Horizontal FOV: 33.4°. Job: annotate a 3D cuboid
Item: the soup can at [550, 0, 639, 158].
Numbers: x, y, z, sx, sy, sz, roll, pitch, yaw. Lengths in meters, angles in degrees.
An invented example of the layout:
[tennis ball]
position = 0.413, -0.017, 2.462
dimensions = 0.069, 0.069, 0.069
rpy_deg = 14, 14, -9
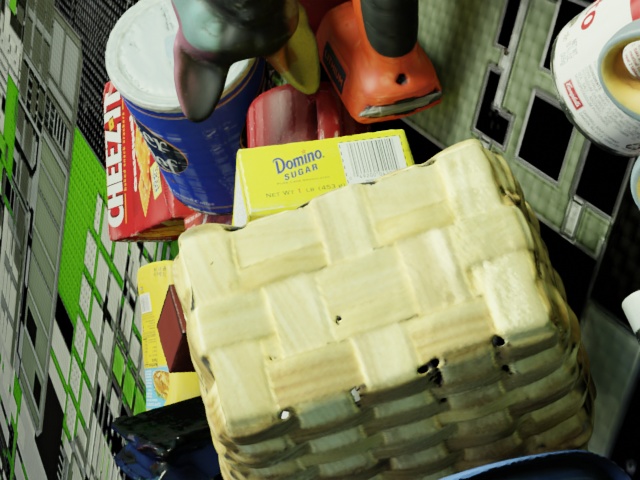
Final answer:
[soup can]
position = 0.145, -0.080, 0.406
dimensions = 0.102, 0.068, 0.068
rpy_deg = -36, 59, 59

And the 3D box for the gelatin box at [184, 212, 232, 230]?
[gelatin box]
position = -0.061, 0.000, 0.820
dimensions = 0.089, 0.030, 0.073
rpy_deg = -29, 59, 28

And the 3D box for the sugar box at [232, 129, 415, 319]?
[sugar box]
position = -0.004, 0.001, 0.624
dimensions = 0.176, 0.093, 0.048
rpy_deg = 108, 153, -66

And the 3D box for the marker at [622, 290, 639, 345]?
[marker]
position = 0.156, 0.075, 0.438
dimensions = 0.020, 0.020, 0.121
rpy_deg = -56, 42, 48

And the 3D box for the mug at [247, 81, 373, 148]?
[mug]
position = -0.004, -0.053, 0.674
dimensions = 0.117, 0.093, 0.081
rpy_deg = 108, 160, -71

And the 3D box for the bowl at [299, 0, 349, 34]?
[bowl]
position = -0.024, -0.209, 0.714
dimensions = 0.162, 0.055, 0.162
rpy_deg = -4, 85, 48

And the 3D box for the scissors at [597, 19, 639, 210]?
[scissors]
position = 0.179, -0.016, 0.346
dimensions = 0.202, 0.016, 0.096
rpy_deg = 30, 142, 32

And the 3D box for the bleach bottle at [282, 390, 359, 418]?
[bleach bottle]
position = -0.008, 0.168, 0.639
dimensions = 0.250, 0.068, 0.103
rpy_deg = -79, 3, -46

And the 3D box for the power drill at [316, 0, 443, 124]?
[power drill]
position = 0.020, -0.175, 0.595
dimensions = 0.184, 0.057, 0.187
rpy_deg = -113, 10, -46

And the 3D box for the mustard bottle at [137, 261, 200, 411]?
[mustard bottle]
position = -0.132, 0.117, 0.971
dimensions = 0.096, 0.058, 0.191
rpy_deg = 163, 106, -63

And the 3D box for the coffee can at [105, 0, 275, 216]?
[coffee can]
position = -0.081, -0.095, 0.755
dimensions = 0.140, 0.103, 0.103
rpy_deg = 73, -179, -60

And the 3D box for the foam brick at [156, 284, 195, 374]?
[foam brick]
position = -0.085, 0.069, 0.856
dimensions = 0.051, 0.078, 0.053
rpy_deg = 111, 147, -41

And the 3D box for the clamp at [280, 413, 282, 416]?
[clamp]
position = -0.025, 0.126, 0.771
dimensions = 0.120, 0.039, 0.171
rpy_deg = 149, 116, -82

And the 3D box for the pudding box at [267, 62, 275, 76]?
[pudding box]
position = -0.057, -0.185, 0.841
dimensions = 0.090, 0.039, 0.113
rpy_deg = -61, 39, 41

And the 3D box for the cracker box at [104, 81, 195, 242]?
[cracker box]
position = -0.139, -0.087, 0.971
dimensions = 0.214, 0.072, 0.164
rpy_deg = 168, 101, -64

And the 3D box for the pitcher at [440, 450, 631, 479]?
[pitcher]
position = 0.056, 0.180, 0.388
dimensions = 0.149, 0.242, 0.145
rpy_deg = 44, 126, 48
